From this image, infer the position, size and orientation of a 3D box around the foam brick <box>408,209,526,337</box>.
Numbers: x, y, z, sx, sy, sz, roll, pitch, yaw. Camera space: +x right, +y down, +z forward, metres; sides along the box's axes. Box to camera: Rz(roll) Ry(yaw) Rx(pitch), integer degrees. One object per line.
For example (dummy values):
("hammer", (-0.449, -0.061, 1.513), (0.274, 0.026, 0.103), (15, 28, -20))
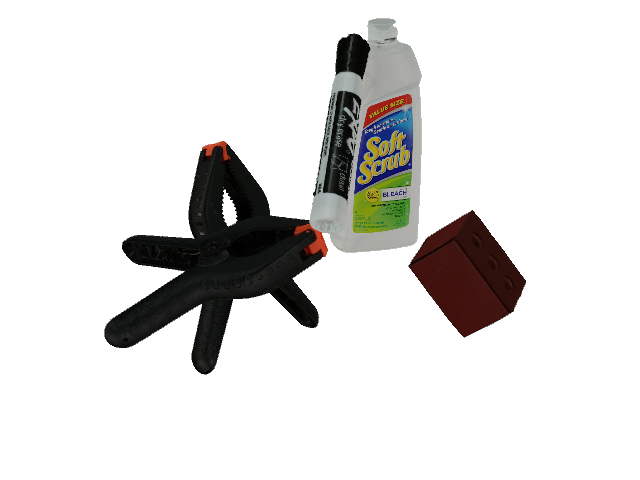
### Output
("foam brick", (0.119, 0.027, 0.857), (0.051, 0.078, 0.053), (-32, 10, 34))

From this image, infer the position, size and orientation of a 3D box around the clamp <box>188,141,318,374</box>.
("clamp", (-0.071, 0.010, 1.021), (0.036, 0.210, 0.164), (-8, 0, 41))

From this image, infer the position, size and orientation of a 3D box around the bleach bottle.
("bleach bottle", (0.059, -0.114, 1.164), (0.102, 0.251, 0.068), (-6, 25, -8))

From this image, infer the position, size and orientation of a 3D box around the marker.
("marker", (0.012, -0.062, 0.586), (0.020, 0.121, 0.020), (7, -25, 3))

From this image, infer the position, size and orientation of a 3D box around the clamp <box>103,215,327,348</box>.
("clamp", (-0.082, 0.026, 0.788), (0.172, 0.039, 0.120), (-12, 41, 17))
